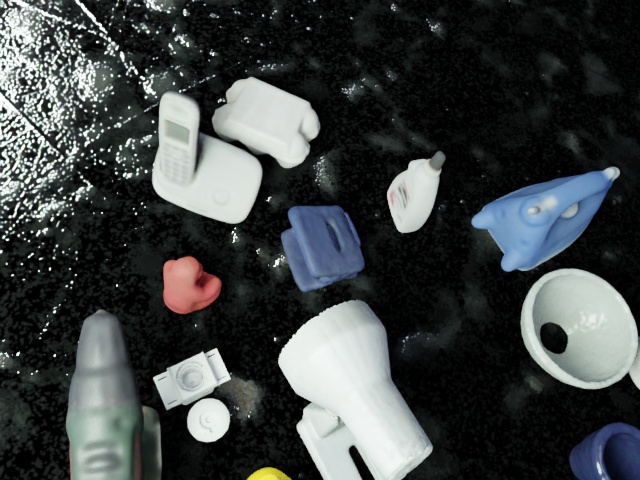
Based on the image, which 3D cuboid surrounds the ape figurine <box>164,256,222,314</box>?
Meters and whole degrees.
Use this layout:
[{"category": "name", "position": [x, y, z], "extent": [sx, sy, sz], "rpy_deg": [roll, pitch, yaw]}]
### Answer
[{"category": "ape figurine", "position": [-0.168, 0.050, 0.729], "extent": [0.077, 0.092, 0.076], "rpy_deg": [42, 66, 8]}]

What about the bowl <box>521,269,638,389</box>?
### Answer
[{"category": "bowl", "position": [0.350, 0.129, 0.807], "extent": [0.167, 0.074, 0.167], "rpy_deg": [4, 67, -9]}]

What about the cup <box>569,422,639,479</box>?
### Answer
[{"category": "cup", "position": [0.364, 0.297, 0.727], "extent": [0.092, 0.095, 0.118], "rpy_deg": [14, 65, -5]}]

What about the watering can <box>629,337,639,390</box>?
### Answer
[{"category": "watering can", "position": [0.521, 0.158, 0.762], "extent": [0.101, 0.194, 0.172], "rpy_deg": [-39, 79, -22]}]

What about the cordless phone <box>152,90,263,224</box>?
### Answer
[{"category": "cordless phone", "position": [-0.146, -0.108, 0.749], "extent": [0.147, 0.185, 0.094], "rpy_deg": [19, 65, -2]}]

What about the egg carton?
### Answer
[{"category": "egg carton", "position": [-0.078, -0.174, 0.854], "extent": [0.150, 0.069, 0.107], "rpy_deg": [23, 65, -1]}]

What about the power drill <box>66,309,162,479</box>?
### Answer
[{"category": "power drill", "position": [-0.211, 0.207, 0.590], "extent": [0.076, 0.208, 0.229], "rpy_deg": [-5, 68, -13]}]

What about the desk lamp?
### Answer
[{"category": "desk lamp", "position": [0.041, 0.190, 0.644], "extent": [0.118, 0.213, 0.203], "rpy_deg": [-26, 74, -20]}]

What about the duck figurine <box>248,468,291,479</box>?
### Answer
[{"category": "duck figurine", "position": [-0.047, 0.310, 0.646], "extent": [0.078, 0.086, 0.104], "rpy_deg": [-20, 72, -18]}]

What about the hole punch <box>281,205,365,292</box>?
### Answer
[{"category": "hole punch", "position": [0.007, 0.003, 0.784], "extent": [0.101, 0.091, 0.108], "rpy_deg": [-16, 71, -17]}]

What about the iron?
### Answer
[{"category": "iron", "position": [0.363, -0.057, 0.851], "extent": [0.259, 0.141, 0.118], "rpy_deg": [-26, 74, -20]}]

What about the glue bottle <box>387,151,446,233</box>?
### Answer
[{"category": "glue bottle", "position": [0.138, -0.076, 0.798], "extent": [0.037, 0.173, 0.078], "rpy_deg": [-13, 70, -15]}]
